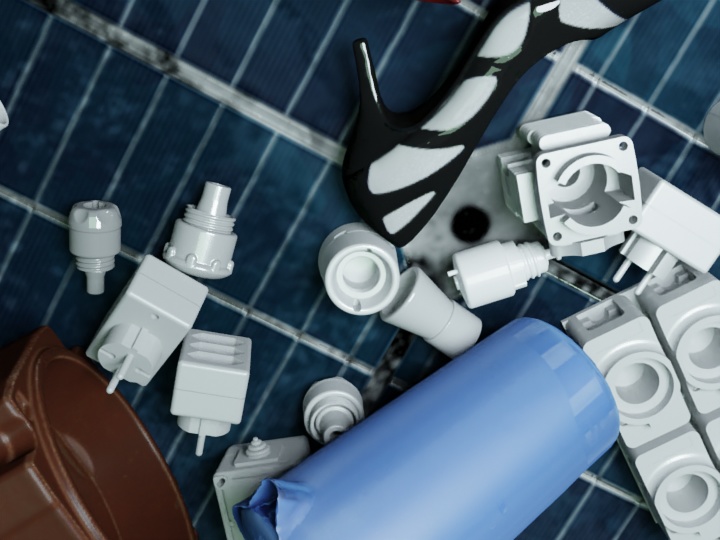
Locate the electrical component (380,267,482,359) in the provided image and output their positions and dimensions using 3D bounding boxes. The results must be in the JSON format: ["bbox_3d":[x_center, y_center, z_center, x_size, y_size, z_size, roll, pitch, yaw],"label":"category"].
[{"bbox_3d":[0.052,0.033,0.750,0.065,0.044,0.044,35,101,-18],"label":"electrical component"}]

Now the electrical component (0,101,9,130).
[{"bbox_3d":[-0.279,-0.105,0.681,0.077,0.043,0.079,-31,106,5],"label":"electrical component"}]

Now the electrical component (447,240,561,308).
[{"bbox_3d":[0.100,-0.001,0.743,0.078,0.040,0.040,-17,107,1],"label":"electrical component"}]

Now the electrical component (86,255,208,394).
[{"bbox_3d":[-0.147,0.047,0.704,0.047,0.075,0.083,31,134,-13],"label":"electrical component"}]

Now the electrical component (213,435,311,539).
[{"bbox_3d":[-0.063,0.160,0.767,0.062,0.061,0.096,-9,104,8],"label":"electrical component"}]

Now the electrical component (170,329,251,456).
[{"bbox_3d":[-0.105,0.089,0.741,0.047,0.065,0.076,10,106,-7],"label":"electrical component"}]

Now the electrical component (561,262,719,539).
[{"bbox_3d":[0.236,0.101,0.774,0.105,0.060,0.186,-27,107,4],"label":"electrical component"}]

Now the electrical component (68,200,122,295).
[{"bbox_3d":[-0.178,-0.014,0.721,0.035,0.035,0.061,3,109,-5],"label":"electrical component"}]

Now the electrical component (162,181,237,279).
[{"bbox_3d":[-0.103,-0.027,0.718,0.048,0.048,0.062,15,97,-9],"label":"electrical component"}]

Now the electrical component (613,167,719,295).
[{"bbox_3d":[0.205,-0.019,0.742,0.066,0.047,0.076,29,103,-12],"label":"electrical component"}]

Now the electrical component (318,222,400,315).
[{"bbox_3d":[0.000,0.000,0.732,0.055,0.047,0.055,-1,107,-4],"label":"electrical component"}]

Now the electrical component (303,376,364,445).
[{"bbox_3d":[-0.018,0.104,0.754,0.043,0.062,0.043,-1,107,-4],"label":"electrical component"}]

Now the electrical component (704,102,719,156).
[{"bbox_3d":[0.263,-0.087,0.708,0.043,0.081,0.043,-1,107,-4],"label":"electrical component"}]
